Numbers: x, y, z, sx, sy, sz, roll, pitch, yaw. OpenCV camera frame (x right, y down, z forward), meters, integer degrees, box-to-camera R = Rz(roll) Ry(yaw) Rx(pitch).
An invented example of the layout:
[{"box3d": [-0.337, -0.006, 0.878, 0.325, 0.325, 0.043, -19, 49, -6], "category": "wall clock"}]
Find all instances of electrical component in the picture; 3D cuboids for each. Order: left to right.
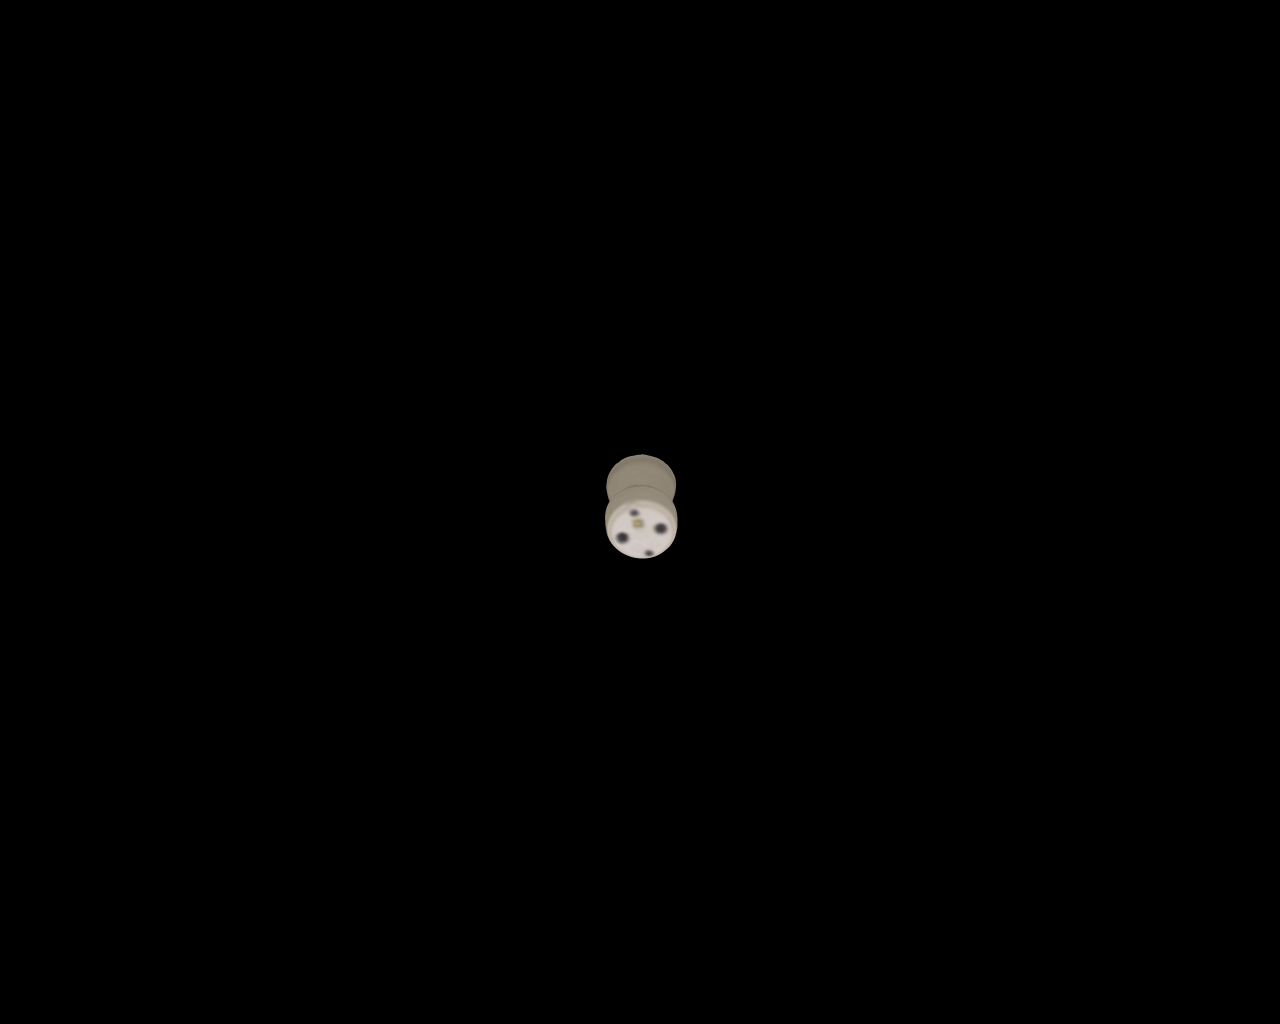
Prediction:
[{"box3d": [0.001, -0.003, 0.650, 0.045, 0.044, 0.055, 0, 34, 0], "category": "electrical component"}]
